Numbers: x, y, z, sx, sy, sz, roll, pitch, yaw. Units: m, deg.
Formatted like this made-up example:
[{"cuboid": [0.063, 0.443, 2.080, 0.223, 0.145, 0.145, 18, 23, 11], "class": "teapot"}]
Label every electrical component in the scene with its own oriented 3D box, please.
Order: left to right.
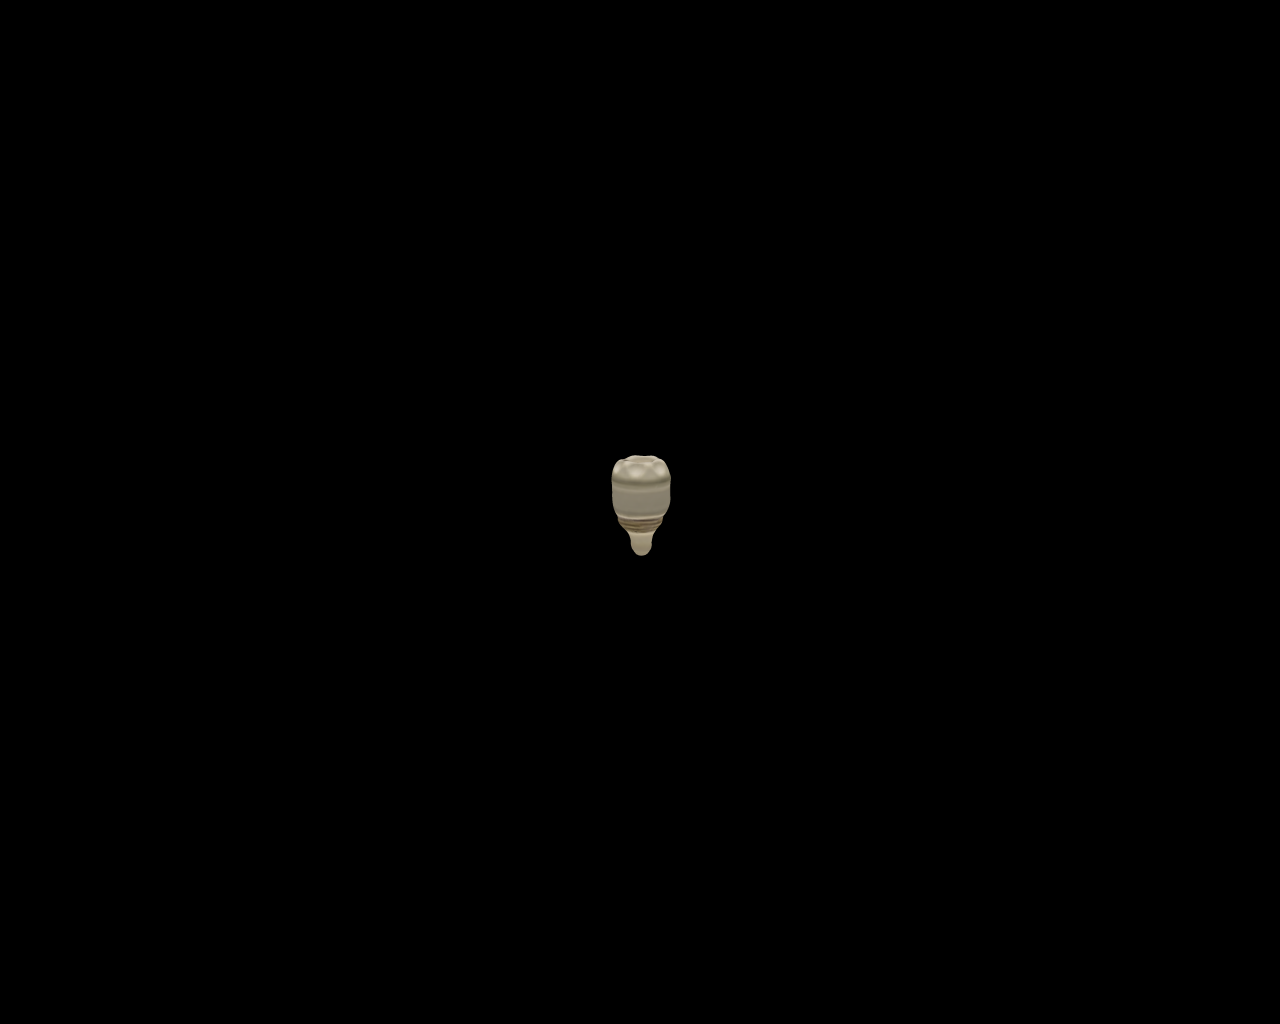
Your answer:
[{"cuboid": [0.001, -0.003, 0.650, 0.035, 0.061, 0.035, 0, 16, 0], "class": "electrical component"}]
